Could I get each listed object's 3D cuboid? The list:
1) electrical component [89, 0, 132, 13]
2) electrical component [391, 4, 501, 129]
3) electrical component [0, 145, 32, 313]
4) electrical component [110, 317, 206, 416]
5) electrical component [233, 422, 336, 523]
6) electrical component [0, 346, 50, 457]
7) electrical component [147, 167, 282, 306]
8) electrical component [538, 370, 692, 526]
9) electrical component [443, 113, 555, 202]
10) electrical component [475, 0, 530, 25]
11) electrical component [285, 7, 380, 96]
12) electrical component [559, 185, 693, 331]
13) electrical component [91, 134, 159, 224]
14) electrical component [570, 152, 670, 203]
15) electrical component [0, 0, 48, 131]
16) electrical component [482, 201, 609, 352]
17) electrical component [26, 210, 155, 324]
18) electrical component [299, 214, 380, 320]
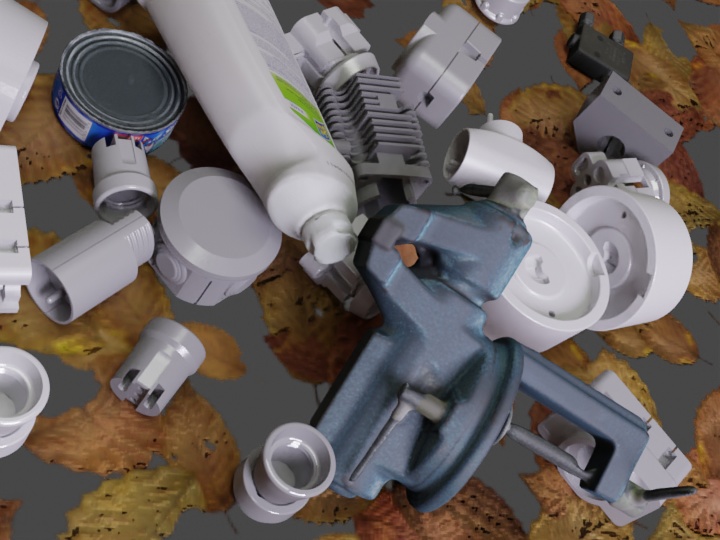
[{"bbox_3d":[-0.189,-0.239,0.769,0.095,0.053,0.059,39,50,-2],"label":"electrical component"},{"bbox_3d":[0.065,-0.168,0.869,0.059,0.053,0.095,37,50,-4],"label":"electrical component"},{"bbox_3d":[-0.225,-0.024,0.614,0.056,0.050,0.089,0,61,-30],"label":"electrical component"},{"bbox_3d":[-0.119,0.057,0.632,0.040,0.040,0.046,36,56,-5],"label":"electrical component"},{"bbox_3d":[-0.045,0.119,0.624,0.045,0.055,0.045,15,55,-22],"label":"electrical component"},{"bbox_3d":[-0.193,0.071,0.570,0.045,0.055,0.045,14,55,-21],"label":"electrical component"},{"bbox_3d":[-0.095,-0.021,0.687,0.080,0.051,0.080,15,55,-22],"label":"electrical component"},{"bbox_3d":[0.174,0.126,0.747,0.056,0.050,0.089,-33,80,-40],"label":"electrical component"},{"bbox_3d":[0.110,-0.092,0.853,0.077,0.043,0.079,20,53,-17],"label":"electrical component"},{"bbox_3d":[0.134,-0.253,0.956,0.048,0.062,0.048,14,55,-21],"label":"electrical component"},{"bbox_3d":[-0.023,-0.156,0.810,0.078,0.058,0.057,-30,75,-39],"label":"electrical component"},{"bbox_3d":[0.200,-0.009,0.813,0.060,0.108,0.108,0,61,-36],"label":"electrical component"},{"bbox_3d":[-0.152,-0.058,0.687,0.040,0.040,0.046,3,54,-28],"label":"electrical component"},{"bbox_3d":[0.216,-0.060,0.885,0.057,0.058,0.078,-6,64,-29],"label":"electrical component"},{"bbox_3d":[-0.231,-0.119,0.644,0.064,0.099,0.099,25,52,-22],"label":"electrical component"},{"bbox_3d":[0.119,0.009,0.783,0.108,0.060,0.108,14,55,-21],"label":"electrical component"},{"bbox_3d":[-0.156,-0.006,0.647,0.043,0.043,0.081,48,50,5],"label":"electrical component"},{"bbox_3d":[0.000,0.000,0.732,0.055,0.048,0.066,47,49,14],"label":"electrical component"}]
